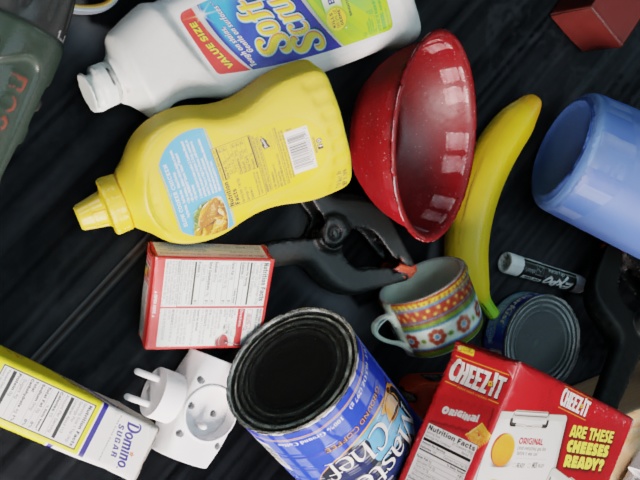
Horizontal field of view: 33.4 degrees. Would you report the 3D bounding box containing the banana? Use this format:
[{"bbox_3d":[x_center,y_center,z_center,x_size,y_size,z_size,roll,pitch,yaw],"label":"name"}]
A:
[{"bbox_3d":[0.141,-0.035,0.902,0.069,0.037,0.198,15,87,-48],"label":"banana"}]

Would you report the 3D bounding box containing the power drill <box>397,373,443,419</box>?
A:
[{"bbox_3d":[0.130,0.204,0.879,0.184,0.057,0.187,1,90,-13],"label":"power drill"}]

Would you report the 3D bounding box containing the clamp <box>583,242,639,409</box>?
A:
[{"bbox_3d":[0.272,0.086,0.921,0.164,0.036,0.210,-1,57,-24],"label":"clamp"}]

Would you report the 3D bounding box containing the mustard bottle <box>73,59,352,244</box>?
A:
[{"bbox_3d":[-0.077,-0.050,0.740,0.191,0.058,0.096,-22,123,-12],"label":"mustard bottle"}]

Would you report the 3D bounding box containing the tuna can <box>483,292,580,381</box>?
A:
[{"bbox_3d":[0.185,0.088,0.935,0.086,0.034,0.086,-3,95,-29],"label":"tuna can"}]

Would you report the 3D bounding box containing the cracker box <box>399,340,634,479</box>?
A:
[{"bbox_3d":[0.127,0.200,0.786,0.164,0.072,0.213,28,83,-41],"label":"cracker box"}]

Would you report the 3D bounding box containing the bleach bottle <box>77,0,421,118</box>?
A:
[{"bbox_3d":[-0.052,-0.145,0.768,0.250,0.068,0.102,-28,107,-23],"label":"bleach bottle"}]

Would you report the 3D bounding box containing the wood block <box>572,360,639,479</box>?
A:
[{"bbox_3d":[0.288,0.172,0.967,0.205,0.091,0.090,-15,102,-28],"label":"wood block"}]

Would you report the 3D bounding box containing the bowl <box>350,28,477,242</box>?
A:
[{"bbox_3d":[0.067,-0.081,0.820,0.161,0.055,0.162,-22,116,-58],"label":"bowl"}]

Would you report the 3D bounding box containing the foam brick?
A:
[{"bbox_3d":[0.253,-0.212,0.939,0.051,0.053,0.078,43,74,-25],"label":"foam brick"}]

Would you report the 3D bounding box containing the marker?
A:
[{"bbox_3d":[0.210,0.034,0.954,0.120,0.020,0.020,16,86,-30],"label":"marker"}]

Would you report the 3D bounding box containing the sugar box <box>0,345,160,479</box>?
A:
[{"bbox_3d":[-0.198,0.095,0.685,0.176,0.093,0.048,29,80,-29],"label":"sugar box"}]

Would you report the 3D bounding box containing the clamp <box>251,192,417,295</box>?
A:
[{"bbox_3d":[-0.005,0.001,0.819,0.171,0.039,0.120,34,84,-20],"label":"clamp"}]

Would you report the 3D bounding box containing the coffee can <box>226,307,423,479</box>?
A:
[{"bbox_3d":[0.010,0.130,0.777,0.102,0.103,0.140,-51,134,-17],"label":"coffee can"}]

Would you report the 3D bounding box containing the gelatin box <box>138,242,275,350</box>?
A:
[{"bbox_3d":[-0.082,0.040,0.764,0.089,0.030,0.073,1,114,-21],"label":"gelatin box"}]

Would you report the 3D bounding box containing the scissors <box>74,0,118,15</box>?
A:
[{"bbox_3d":[-0.217,-0.213,0.694,0.201,0.016,0.096,21,82,-30],"label":"scissors"}]

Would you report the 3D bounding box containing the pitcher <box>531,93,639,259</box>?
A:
[{"bbox_3d":[0.315,-0.043,0.919,0.242,0.145,0.149,23,54,-12],"label":"pitcher"}]
